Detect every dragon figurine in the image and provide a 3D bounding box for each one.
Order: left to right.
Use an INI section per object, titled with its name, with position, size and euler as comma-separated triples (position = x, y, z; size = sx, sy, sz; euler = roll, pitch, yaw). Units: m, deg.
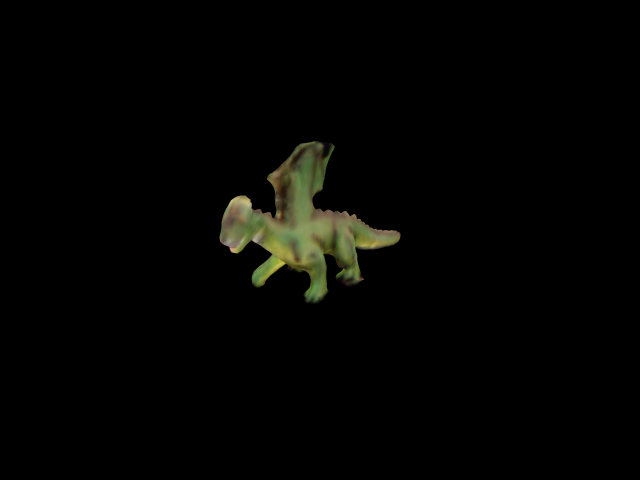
[dragon figurine]
position = 0.003, -0.043, 0.850
size = 0.123, 0.238, 0.415
euler = 22, 33, 40
